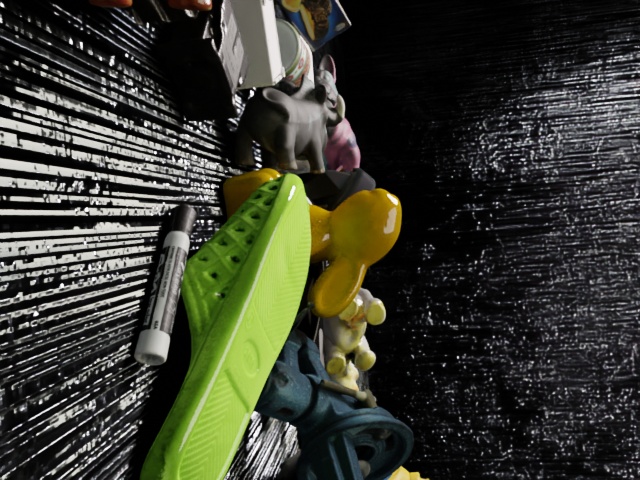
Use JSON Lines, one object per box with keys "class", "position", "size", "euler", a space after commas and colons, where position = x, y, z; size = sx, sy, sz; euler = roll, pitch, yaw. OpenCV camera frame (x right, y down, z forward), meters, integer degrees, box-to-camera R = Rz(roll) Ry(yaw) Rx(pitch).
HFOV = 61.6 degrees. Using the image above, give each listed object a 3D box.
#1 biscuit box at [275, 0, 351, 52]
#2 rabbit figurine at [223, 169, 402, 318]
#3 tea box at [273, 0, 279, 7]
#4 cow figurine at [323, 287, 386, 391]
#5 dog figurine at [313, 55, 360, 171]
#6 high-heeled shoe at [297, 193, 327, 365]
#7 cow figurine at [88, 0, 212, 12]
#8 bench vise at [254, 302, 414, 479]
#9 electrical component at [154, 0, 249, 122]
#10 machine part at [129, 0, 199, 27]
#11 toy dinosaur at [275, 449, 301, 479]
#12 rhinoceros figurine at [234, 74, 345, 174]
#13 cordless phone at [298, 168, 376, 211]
{"class": "biscuit box", "position": [-0.038, -0.305, 0.599], "size": [0.202, 0.059, 0.063], "euler": [35, 30, -56]}
{"class": "rabbit figurine", "position": [-0.001, -0.002, 0.546], "size": [0.122, 0.173, 0.162], "euler": [63, 19, -79]}
{"class": "tea box", "position": [-0.063, -0.396, 0.693], "size": [0.098, 0.068, 0.169], "euler": [-78, 163, -62]}
{"class": "cow figurine", "position": [0.028, 0.137, 0.722], "size": [0.098, 0.068, 0.167], "euler": [-132, -130, -64]}
{"class": "dog figurine", "position": [0.000, -0.190, 0.906], "size": [0.191, 0.108, 0.219], "euler": [-110, -173, -82]}
{"class": "high-heeled shoe", "position": [-0.035, 0.066, 0.629], "size": [0.145, 0.086, 0.248], "euler": [-61, 144, -61]}
{"class": "cow figurine", "position": [-0.103, -0.165, 0.206], "size": [0.195, 0.086, 0.127], "euler": [-58, 149, -73]}
{"class": "bench vise", "position": [0.015, 0.198, 0.498], "size": [0.223, 0.129, 0.241], "euler": [49, 11, -39]}
{"class": "electrical component", "position": [-0.090, -0.160, 0.440], "size": [0.074, 0.048, 0.119], "euler": [77, 13, -48]}
{"class": "machine part", "position": [-0.088, -0.185, 0.375], "size": [0.139, 0.084, 0.039], "euler": [-66, 160, -52]}
{"class": "toy dinosaur", "position": [-0.007, 0.319, 0.574], "size": [0.192, 0.131, 0.405], "euler": [78, 5, -47]}
{"class": "rhinoceros figurine", "position": [-0.031, -0.132, 0.611], "size": [0.190, 0.073, 0.112], "euler": [-28, 122, -65]}
{"class": "cordless phone", "position": [0.003, 0.001, 0.718], "size": [0.088, 0.147, 0.184], "euler": [-2, 91, -42]}
